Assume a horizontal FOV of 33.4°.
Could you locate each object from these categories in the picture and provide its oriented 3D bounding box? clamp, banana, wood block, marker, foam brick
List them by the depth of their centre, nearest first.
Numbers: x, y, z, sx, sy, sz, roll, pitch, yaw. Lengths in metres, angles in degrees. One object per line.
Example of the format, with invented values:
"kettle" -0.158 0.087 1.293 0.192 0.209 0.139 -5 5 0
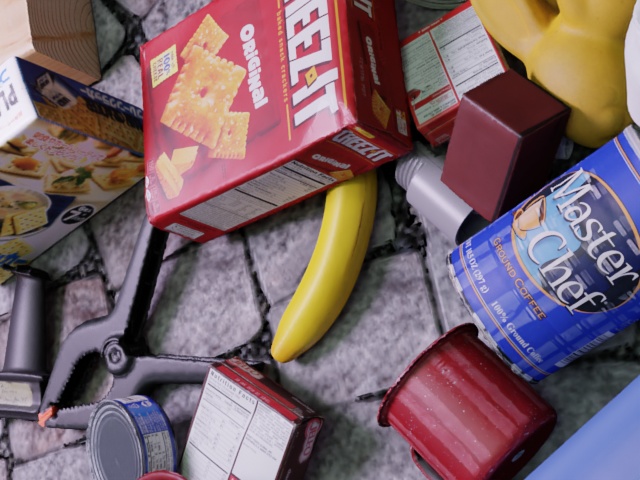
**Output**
"foam brick" 0.120 -0.061 0.699 0.051 0.052 0.078 41 143 28
"marker" 0.119 -0.072 0.757 0.121 0.020 0.020 10 85 31
"banana" 0.008 -0.003 0.800 0.070 0.037 0.198 1 78 48
"clamp" -0.148 0.098 0.866 0.210 0.036 0.165 -46 68 18
"wood block" -0.314 -0.160 0.986 0.206 0.090 0.090 -20 71 25

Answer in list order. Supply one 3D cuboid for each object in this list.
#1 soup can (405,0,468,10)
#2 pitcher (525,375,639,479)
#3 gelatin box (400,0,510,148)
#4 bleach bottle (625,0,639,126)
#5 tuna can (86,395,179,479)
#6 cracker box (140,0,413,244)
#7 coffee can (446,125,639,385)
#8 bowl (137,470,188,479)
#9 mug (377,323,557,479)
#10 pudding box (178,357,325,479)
"soup can" 0.092 -0.228 0.776 0.069 0.068 0.102 2 81 30
"pitcher" 0.177 0.178 0.607 0.149 0.145 0.243 43 100 6
"gelatin box" 0.095 -0.118 0.759 0.073 0.030 0.089 -29 50 17
"bleach bottle" 0.214 -0.085 0.568 0.068 0.250 0.102 18 89 32
"tuna can" -0.144 0.162 0.816 0.086 0.033 0.086 6 98 50
"cracker box" -0.042 -0.110 0.802 0.214 0.072 0.164 -22 63 36
"coffee can" 0.165 0.010 0.663 0.140 0.102 0.103 -36 64 19
"bowl" -0.081 0.237 0.746 0.162 0.055 0.162 3 94 45
"mug" 0.094 0.123 0.698 0.082 0.093 0.117 44 133 25
"pudding box" -0.055 0.156 0.784 0.090 0.039 0.113 31 110 32
